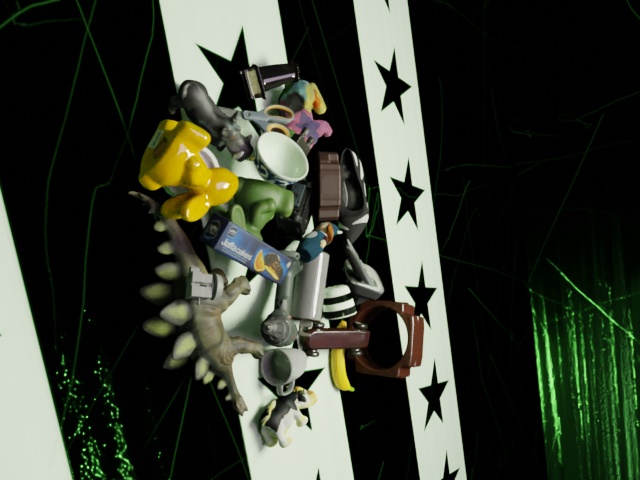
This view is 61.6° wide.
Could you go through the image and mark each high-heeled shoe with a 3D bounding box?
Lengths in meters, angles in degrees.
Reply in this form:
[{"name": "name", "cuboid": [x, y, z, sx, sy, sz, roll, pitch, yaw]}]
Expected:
[{"name": "high-heeled shoe", "cuboid": [0.081, -0.122, 1.437, 0.145, 0.086, 0.249, 73, 16, -51]}]

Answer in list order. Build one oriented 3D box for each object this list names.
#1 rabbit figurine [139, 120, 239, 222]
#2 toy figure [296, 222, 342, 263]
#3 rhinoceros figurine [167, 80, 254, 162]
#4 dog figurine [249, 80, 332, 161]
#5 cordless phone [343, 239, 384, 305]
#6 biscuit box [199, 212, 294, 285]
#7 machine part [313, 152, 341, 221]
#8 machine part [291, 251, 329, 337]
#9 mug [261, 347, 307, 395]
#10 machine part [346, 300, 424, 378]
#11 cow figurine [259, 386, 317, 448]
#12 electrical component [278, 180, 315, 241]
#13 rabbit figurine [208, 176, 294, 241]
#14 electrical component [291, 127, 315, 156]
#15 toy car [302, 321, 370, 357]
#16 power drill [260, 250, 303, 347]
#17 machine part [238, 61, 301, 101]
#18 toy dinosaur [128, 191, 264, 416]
[{"name": "rabbit figurine", "cuboid": [-0.217, -0.109, 0.939, 0.173, 0.122, 0.162, 30, 73, -44]}, {"name": "toy figure", "cuboid": [-0.001, -0.003, 1.270, 0.154, 0.064, 0.057, -46, 149, -47]}, {"name": "rhinoceros figurine", "cuboid": [-0.207, -0.233, 1.054, 0.190, 0.112, 0.073, 49, 48, -30]}, {"name": "dog figurine", "cuboid": [-0.076, -0.250, 1.235, 0.219, 0.109, 0.191, -42, 122, -43]}, {"name": "cordless phone", "cuboid": [0.093, 0.064, 1.427, 0.147, 0.089, 0.184, -102, 167, -64]}, {"name": "biscuit box", "cuboid": [-0.139, 0.021, 1.038, 0.202, 0.059, 0.063, 35, 81, -47]}, {"name": "machine part", "cuboid": [0.016, -0.128, 1.292, 0.179, 0.056, 0.179, 180, -91, -85]}, {"name": "machine part", "cuboid": [-0.026, 0.112, 1.305, 0.079, 0.079, 0.243, 23, 71, -50]}, {"name": "mug", "cuboid": [-0.072, 0.295, 1.230, 0.107, 0.081, 0.109, 1, 80, -62]}, {"name": "machine part", "cuboid": [0.178, 0.267, 1.465, 0.087, 0.201, 0.201, 21, 71, -53]}, {"name": "cow figurine", "cuboid": [-0.074, 0.386, 1.237, 0.167, 0.068, 0.098, -44, 116, -46]}, {"name": "electrical component", "cuboid": [-0.053, -0.074, 1.248, 0.134, 0.058, 0.115, 83, 20, -66]}, {"name": "rabbit figurine", "cuboid": [-0.143, -0.038, 1.118, 0.159, 0.121, 0.170, 27, 66, -45]}, {"name": "electrical component", "cuboid": [-0.047, -0.199, 1.178, 0.094, 0.021, 0.063, -58, 149, -13]}, {"name": "toy car", "cuboid": [0.041, 0.250, 1.372, 0.202, 0.053, 0.089, 5, 93, -34]}, {"name": "power drill", "cuboid": [-0.082, 0.130, 1.167, 0.231, 0.086, 0.207, 76, 11, -67]}, {"name": "machine part", "cuboid": [-0.111, -0.365, 1.212, 0.139, 0.039, 0.084, -23, 103, -17]}, {"name": "toy dinosaur", "cuboid": [-0.230, 0.123, 1.011, 0.198, 0.105, 0.470, -24, 99, -47]}]
